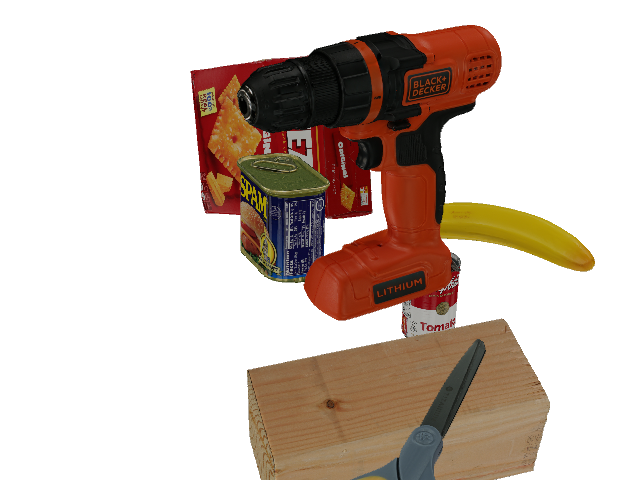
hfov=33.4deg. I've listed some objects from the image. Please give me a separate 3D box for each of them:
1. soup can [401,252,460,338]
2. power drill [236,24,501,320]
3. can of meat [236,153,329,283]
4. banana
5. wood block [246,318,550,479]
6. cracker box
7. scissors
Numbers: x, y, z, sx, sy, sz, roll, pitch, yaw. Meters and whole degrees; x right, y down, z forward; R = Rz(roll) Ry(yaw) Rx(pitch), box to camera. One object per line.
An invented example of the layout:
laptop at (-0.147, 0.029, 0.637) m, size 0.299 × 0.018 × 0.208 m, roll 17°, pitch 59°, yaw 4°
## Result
soup can at (0.136, 0.070, 1.319) m, size 0.068 × 0.102 × 0.068 m, roll 1°, pitch 24°, yaw -1°
power drill at (0.031, -0.042, 0.696) m, size 0.184 × 0.188 × 0.057 m, roll -15°, pitch 36°, yaw -26°
can of meat at (-0.033, -0.020, 0.907) m, size 0.057 × 0.084 × 0.102 m, roll -8°, pitch 23°, yaw -21°
banana at (0.170, -0.005, 1.040) m, size 0.198 × 0.037 × 0.069 m, roll 7°, pitch 47°, yaw 19°
wood block at (0.055, 0.136, 0.808) m, size 0.206 × 0.090 × 0.091 m, roll -10°, pitch 44°, yaw -12°
cracker box at (-0.046, -0.108, 1.130) m, size 0.071 × 0.164 × 0.214 m, roll -10°, pitch 9°, yaw -41°
scissors at (0.069, 0.126, 0.589) m, size 0.096 × 0.016 × 0.201 m, roll 24°, pitch 45°, yaw 35°
